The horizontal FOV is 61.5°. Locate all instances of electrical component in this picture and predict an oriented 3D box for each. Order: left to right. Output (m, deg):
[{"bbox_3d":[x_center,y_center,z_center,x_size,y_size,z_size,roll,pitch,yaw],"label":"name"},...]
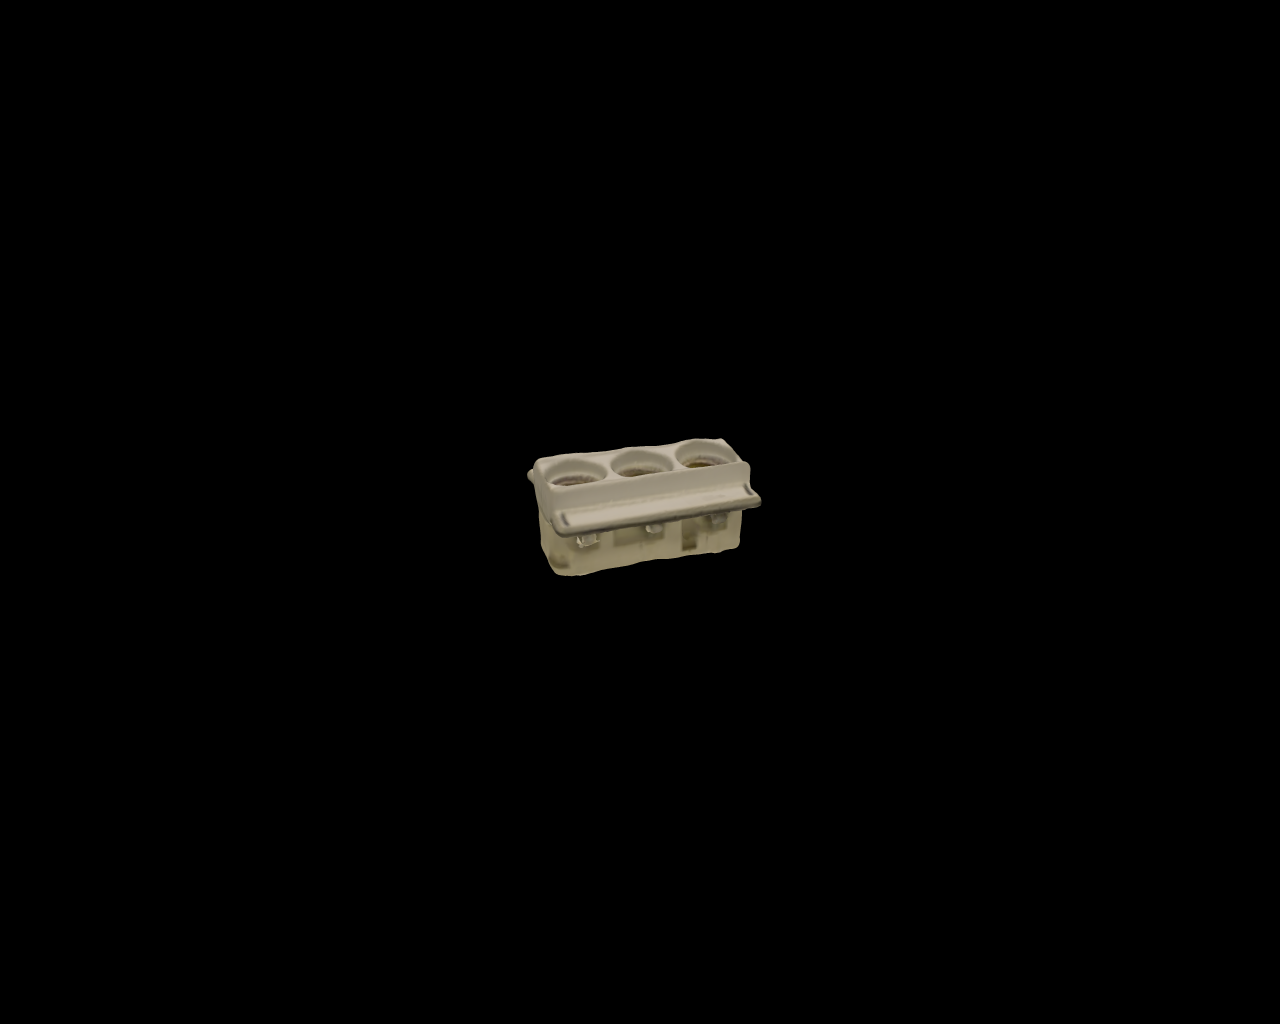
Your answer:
[{"bbox_3d":[0.001,-0.003,0.650,0.121,0.063,0.079,-8,28,-16],"label":"electrical component"}]
